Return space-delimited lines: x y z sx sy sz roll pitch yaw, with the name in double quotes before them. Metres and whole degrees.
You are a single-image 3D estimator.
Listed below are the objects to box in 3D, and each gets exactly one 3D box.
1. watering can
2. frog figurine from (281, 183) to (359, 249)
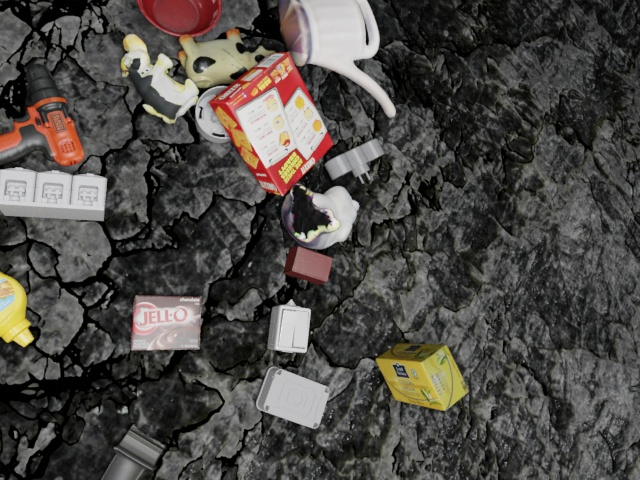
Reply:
"watering can" 0.036 -0.414 1.097 0.225 0.349 0.103 -14 -6 -23
"frog figurine" 0.003 -0.051 1.013 0.138 0.121 0.160 26 15 16
